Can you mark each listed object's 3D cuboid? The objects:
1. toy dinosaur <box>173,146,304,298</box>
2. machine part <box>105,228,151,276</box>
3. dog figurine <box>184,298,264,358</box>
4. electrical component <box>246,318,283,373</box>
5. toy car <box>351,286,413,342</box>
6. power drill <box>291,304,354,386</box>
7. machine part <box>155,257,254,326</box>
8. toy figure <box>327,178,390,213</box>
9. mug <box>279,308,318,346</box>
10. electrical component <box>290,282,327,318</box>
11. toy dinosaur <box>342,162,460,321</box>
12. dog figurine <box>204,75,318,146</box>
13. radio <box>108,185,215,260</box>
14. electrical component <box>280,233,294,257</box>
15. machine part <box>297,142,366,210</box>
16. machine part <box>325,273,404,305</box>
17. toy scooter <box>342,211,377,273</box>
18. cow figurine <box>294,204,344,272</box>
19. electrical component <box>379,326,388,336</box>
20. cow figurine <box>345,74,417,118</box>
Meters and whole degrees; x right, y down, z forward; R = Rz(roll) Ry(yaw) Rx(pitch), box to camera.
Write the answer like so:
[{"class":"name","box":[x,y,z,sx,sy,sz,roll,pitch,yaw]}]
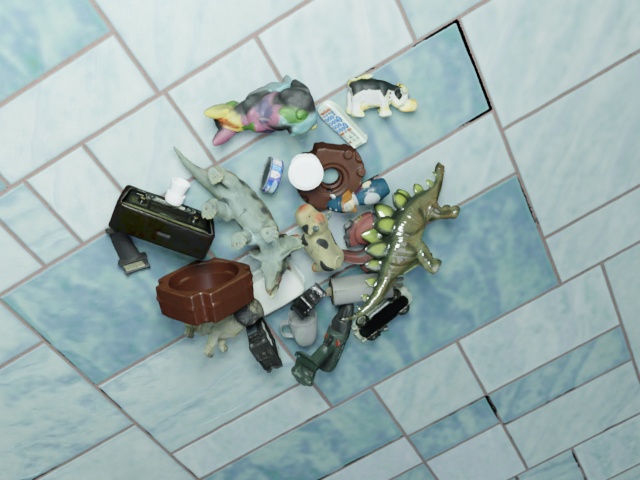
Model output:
[{"class":"toy dinosaur","box":[-0.180,-0.065,1.278,0.131,0.192,0.405,-36,83,8]},{"class":"machine part","box":[-0.482,0.025,1.337,0.084,0.039,0.138,-18,121,8]},{"class":"dog figurine","box":[-0.254,0.188,1.409,0.172,0.121,0.190,42,104,4]},{"class":"electrical component","box":[-0.160,0.281,1.482,0.058,0.115,0.134,-27,118,-1]},{"class":"toy car","box":[0.177,0.210,1.528,0.202,0.056,0.073,-39,117,-4]},{"class":"power drill","box":[0.011,0.294,1.491,0.086,0.207,0.231,25,123,17]},{"class":"machine part","box":[-0.277,0.123,1.311,0.202,0.201,0.087,7,114,36]},{"class":"toy figure","box":[0.091,-0.103,1.302,0.154,0.058,0.064,-23,107,0]},{"class":"mug","box":[-0.055,0.251,1.507,0.110,0.081,0.107,-15,128,-8]},{"class":"electrical component","box":[-0.039,0.171,1.451,0.048,0.075,0.119,46,139,6]},{"class":"toy dinosaur","box":[0.205,0.006,1.334,0.198,0.105,0.471,25,79,-9]},{"class":"dog figurine","box":[-0.136,-0.270,1.175,0.219,0.192,0.108,-23,126,-15]},{"class":"radio","box":[-0.366,-0.044,1.268,0.229,0.131,0.073,22,111,-20]},{"class":"electrical component","box":[-0.109,0.017,1.395,0.102,0.045,0.078,-7,116,-7]},{"class":"machine part","box":[0.025,-0.155,1.326,0.179,0.056,0.179,-4,118,-7]},{"class":"machine part","box":[0.113,0.133,1.478,0.243,0.079,0.079,-8,118,-7]},{"class":"toy scooter","box":[0.098,0.011,1.416,0.135,0.075,0.183,-5,122,-4]},{"class":"cow figurine","box":[-0.003,-0.004,1.340,0.085,0.127,0.194,-45,118,-29]},{"class":"electrical component","box":[0.153,0.257,1.580,0.094,0.021,0.063,-13,118,-3]},{"class":"cow figurine","box":[0.145,-0.338,1.250,0.167,0.068,0.098,-5,112,-8]}]
